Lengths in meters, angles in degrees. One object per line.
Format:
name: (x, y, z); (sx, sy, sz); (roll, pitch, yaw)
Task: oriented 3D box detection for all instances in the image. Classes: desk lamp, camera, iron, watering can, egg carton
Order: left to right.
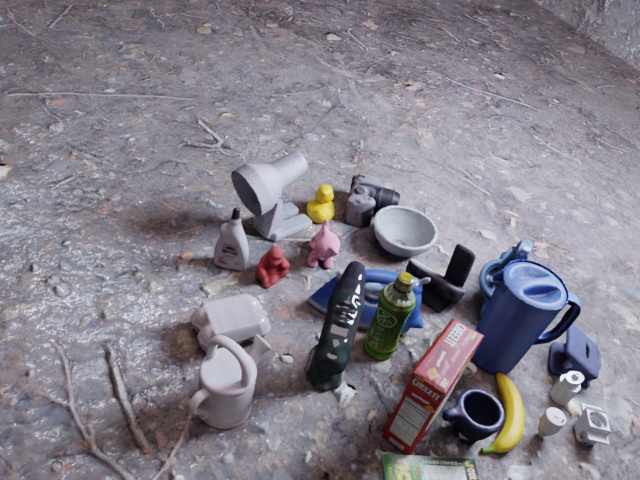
watering can: (-0.158, 0.232, 1.004); (0.101, 0.194, 0.173); (19, 42, 6)
egg carton: (-0.181, 0.169, 1.162); (0.151, 0.069, 0.107); (-11, 47, -26)
desk lamp: (-0.111, -0.107, 1.375); (0.204, 0.213, 0.117); (-25, 54, -35)
iron: (0.109, 0.112, 1.248); (0.258, 0.141, 0.118); (10, 42, -4)
camera: (0.143, -0.110, 1.532); (0.137, 0.101, 0.143); (13, 41, -1)

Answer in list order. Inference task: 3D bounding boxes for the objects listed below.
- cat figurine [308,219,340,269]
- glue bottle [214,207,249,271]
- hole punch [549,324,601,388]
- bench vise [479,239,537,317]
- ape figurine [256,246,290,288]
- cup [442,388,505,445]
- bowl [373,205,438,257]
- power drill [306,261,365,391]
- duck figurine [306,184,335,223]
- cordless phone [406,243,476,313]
cat figurine: (0.012, 0.005, 1.357); (0.067, 0.118, 0.127); (8, 42, -7)
glue bottle: (-0.193, -0.005, 1.271); (0.078, 0.173, 0.037); (11, 41, -3)
hole punch: (0.570, 0.250, 1.259); (0.101, 0.091, 0.109); (21, 42, 9)
bench vise: (0.434, 0.060, 1.334); (0.121, 0.220, 0.207); (12, 41, -2)
ape figurine: (-0.106, 0.052, 1.293); (0.078, 0.092, 0.076); (1, 43, -14)
cup: (0.275, 0.342, 1.075); (0.118, 0.095, 0.091); (0, 43, -15)
bowl: (0.210, -0.010, 1.460); (0.167, 0.075, 0.167); (8, 42, -7)
power drill: (0.032, 0.180, 1.102); (0.075, 0.208, 0.229); (15, 41, 2)
duck figurine: (0.007, -0.102, 1.497); (0.077, 0.086, 0.104); (16, 42, 3)
cordless phone: (0.279, 0.060, 1.318); (0.147, 0.185, 0.094); (31, 44, 18)
